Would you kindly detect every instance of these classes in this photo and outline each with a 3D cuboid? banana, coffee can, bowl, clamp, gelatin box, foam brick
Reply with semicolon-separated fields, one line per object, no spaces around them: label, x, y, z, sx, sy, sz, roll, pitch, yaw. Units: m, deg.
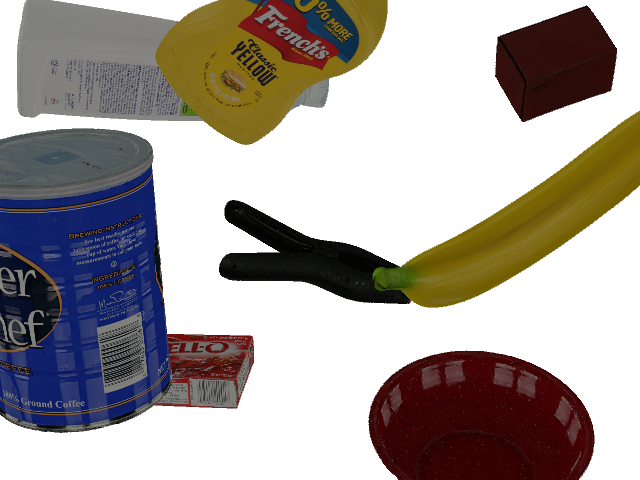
banana;0.121;-0.014;0.583;0.198;0.037;0.069;-32;-14;0
coffee can;-0.138;0.019;0.590;0.103;0.140;0.103;-2;22;0
bowl;0.116;0.153;0.785;0.162;0.055;0.162;-1;35;0
clamp;-0.005;0.024;1.048;0.210;0.036;0.164;19;21;-3
gelatin box;-0.103;0.103;0.858;0.089;0.030;0.073;1;22;8
foam brick;0.183;-0.138;0.832;0.078;0.051;0.053;-19;-31;-5

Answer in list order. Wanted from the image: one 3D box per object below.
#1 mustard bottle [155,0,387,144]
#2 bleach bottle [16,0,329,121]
mustard bottle;-0.014;-0.145;0.697;0.192;0.096;0.058;-32;23;33
bleach bottle;-0.120;-0.136;0.886;0.250;0.068;0.103;6;-32;-11
